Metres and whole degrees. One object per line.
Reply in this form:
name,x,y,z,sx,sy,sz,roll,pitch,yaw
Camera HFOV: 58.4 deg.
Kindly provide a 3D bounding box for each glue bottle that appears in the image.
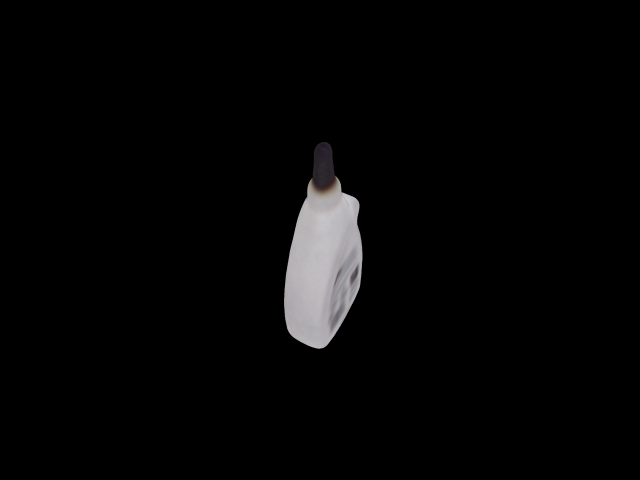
glue bottle,0.004,0.001,0.400,0.037,0.173,0.078,22,52,18
